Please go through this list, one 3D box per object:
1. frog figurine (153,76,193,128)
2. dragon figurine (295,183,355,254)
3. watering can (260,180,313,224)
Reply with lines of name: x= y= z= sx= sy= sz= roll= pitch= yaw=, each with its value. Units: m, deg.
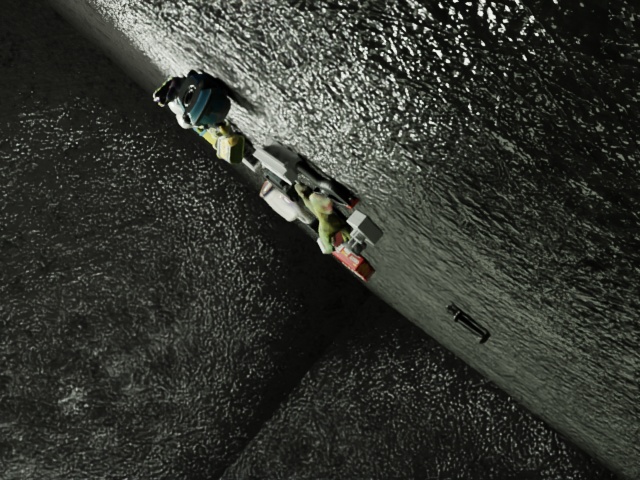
frog figurine: x=-0.387 y=-0.393 z=1.494 sx=0.138 sy=0.123 sz=0.157 roll=14 pitch=168 yaw=46
dragon figurine: x=0.005 y=-0.080 z=1.597 sx=0.242 sy=0.122 sz=0.410 roll=58 pitch=173 yaw=-4
watering can: x=-0.126 y=-0.140 z=1.926 sx=0.223 sy=0.104 sz=0.348 roll=42 pitch=176 yaw=-10
